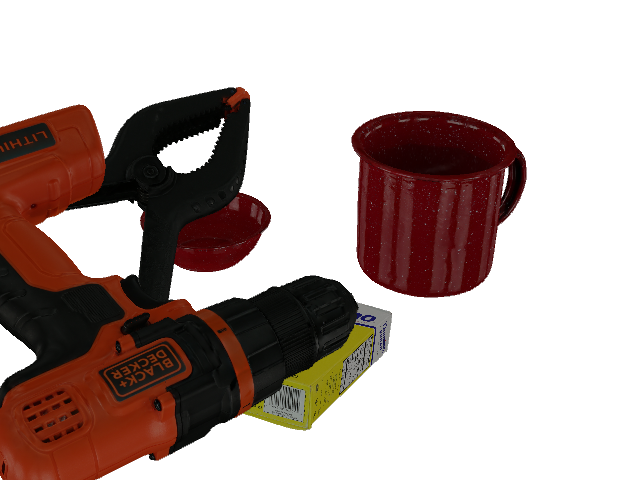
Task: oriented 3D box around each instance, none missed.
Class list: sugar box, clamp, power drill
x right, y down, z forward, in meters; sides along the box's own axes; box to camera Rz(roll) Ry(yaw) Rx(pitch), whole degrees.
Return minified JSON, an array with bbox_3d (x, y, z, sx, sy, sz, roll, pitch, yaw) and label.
[{"bbox_3d":[-0.014,0.093,0.887,0.093,0.048,0.176,13,23,20],"label":"sugar box"},{"bbox_3d":[-0.111,-0.027,0.722,0.209,0.165,0.036,-39,-17,-27],"label":"clamp"},{"bbox_3d":[-0.098,0.016,0.514,0.184,0.057,0.188,-23,56,-31],"label":"power drill"}]

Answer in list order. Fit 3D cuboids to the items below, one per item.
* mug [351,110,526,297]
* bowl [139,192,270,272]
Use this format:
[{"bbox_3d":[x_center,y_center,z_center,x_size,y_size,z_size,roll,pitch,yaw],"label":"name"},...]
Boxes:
[{"bbox_3d":[0.073,-0.023,0.627,0.117,0.081,0.093,-17,35,-30],"label":"mug"},{"bbox_3d":[-0.143,-0.006,1.333,0.162,0.055,0.162,1,29,-1],"label":"bowl"}]
